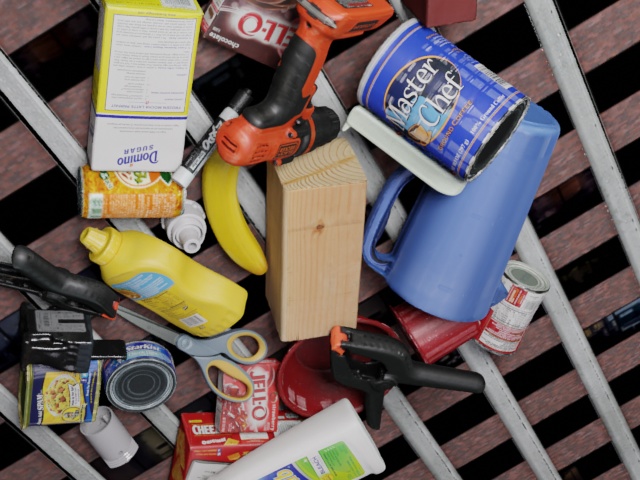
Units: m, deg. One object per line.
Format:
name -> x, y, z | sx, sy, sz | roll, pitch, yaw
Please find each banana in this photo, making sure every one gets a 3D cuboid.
banana -> -0.091, -0.041, 1.140 | 0.069, 0.037, 0.198 | 6, 127, 5

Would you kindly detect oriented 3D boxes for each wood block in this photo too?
wood block -> -0.007, 0.002, 1.170 | 0.090, 0.090, 0.206 | -7, 128, -13

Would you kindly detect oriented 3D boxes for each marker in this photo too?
marker -> -0.107, -0.105, 1.081 | 0.020, 0.020, 0.121 | 42, 80, -36

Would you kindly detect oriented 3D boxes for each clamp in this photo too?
clamp -> -0.277, 0.044, 1.113 | 0.171, 0.120, 0.039 | 20, 75, -33
clamp -> 0.086, 0.153, 1.241 | 0.165, 0.036, 0.209 | -21, 138, 21

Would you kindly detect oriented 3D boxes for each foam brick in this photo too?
foam brick -> 0.116, -0.248, 1.045 | 0.053, 0.078, 0.051 | -10, 125, -12

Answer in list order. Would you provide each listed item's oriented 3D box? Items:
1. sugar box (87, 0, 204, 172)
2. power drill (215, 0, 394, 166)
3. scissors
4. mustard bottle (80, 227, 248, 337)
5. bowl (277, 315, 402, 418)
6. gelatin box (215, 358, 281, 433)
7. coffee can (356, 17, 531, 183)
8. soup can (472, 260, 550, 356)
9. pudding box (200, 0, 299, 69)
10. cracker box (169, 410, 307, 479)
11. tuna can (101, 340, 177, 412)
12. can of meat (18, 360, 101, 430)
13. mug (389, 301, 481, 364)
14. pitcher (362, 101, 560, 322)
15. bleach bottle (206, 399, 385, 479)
sugar box -> -0.173, -0.151, 1.037 | 0.093, 0.048, 0.176 | 0, 127, -21
power drill -> -0.004, -0.156, 1.030 | 0.184, 0.057, 0.188 | -23, 148, -56
scissors -> -0.140, 0.109, 1.243 | 0.201, 0.016, 0.096 | 46, 76, -19
mustard bottle -> -0.177, 0.039, 1.152 | 0.096, 0.058, 0.191 | -19, 138, 42
bowl -> 0.019, 0.144, 1.306 | 0.162, 0.055, 0.162 | -9, 126, -13
gelatin box -> -0.087, 0.189, 1.297 | 0.073, 0.030, 0.089 | 2, 97, -19
coffee can -> 0.122, -0.139, 1.058 | 0.102, 0.140, 0.103 | -47, 165, -17
soup can -> 0.236, 0.085, 1.331 | 0.068, 0.068, 0.102 | 9, 120, -24
pudding box -> -0.049, -0.219, 1.033 | 0.113, 0.039, 0.090 | 20, 116, -30
cracker box -> -0.110, 0.318, 1.378 | 0.164, 0.072, 0.214 | 1, 125, -20
tuna can -> -0.212, 0.161, 1.253 | 0.086, 0.034, 0.086 | -9, 127, -13
can of meat -> -0.296, 0.164, 1.213 | 0.083, 0.057, 0.102 | 0, 125, -21
mug -> 0.143, 0.102, 1.307 | 0.081, 0.093, 0.117 | -31, 159, -2
pitcher -> 0.160, -0.042, 1.182 | 0.148, 0.145, 0.243 | -12, 130, -49
bleach bottle -> -0.053, 0.293, 1.290 | 0.251, 0.068, 0.102 | -29, 121, 0
